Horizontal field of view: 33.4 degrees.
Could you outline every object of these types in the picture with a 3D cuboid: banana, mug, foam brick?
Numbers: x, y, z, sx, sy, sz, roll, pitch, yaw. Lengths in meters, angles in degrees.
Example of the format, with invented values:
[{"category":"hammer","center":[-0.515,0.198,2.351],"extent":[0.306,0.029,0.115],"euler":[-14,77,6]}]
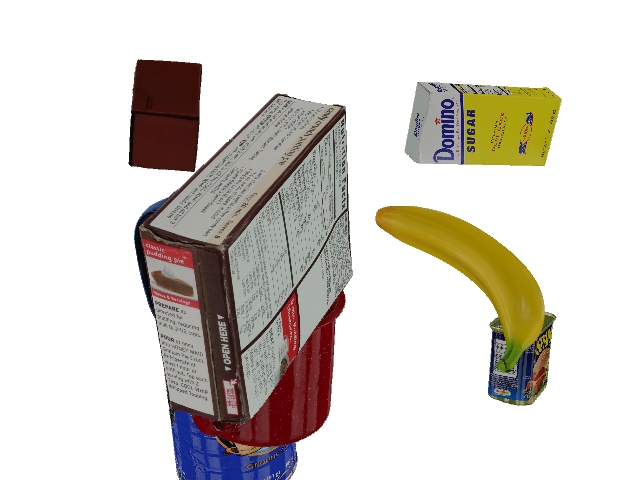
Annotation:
[{"category":"banana","center":[0.118,0.021,0.839],"extent":[0.069,0.037,0.198],"euler":[-15,41,-22]},{"category":"mug","center":[-0.039,0.073,0.626],"extent":[0.093,0.081,0.117],"euler":[13,27,23]},{"category":"foam brick","center":[-0.120,-0.098,0.829],"extent":[0.053,0.051,0.078],"euler":[4,40,-7]}]

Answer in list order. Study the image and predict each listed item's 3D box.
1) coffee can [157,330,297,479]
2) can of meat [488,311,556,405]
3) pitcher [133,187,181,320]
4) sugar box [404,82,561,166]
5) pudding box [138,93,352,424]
[{"category":"coffee can","center":[-0.072,0.125,0.860],"extent":[0.103,0.140,0.103],"euler":[-2,30,1]},{"category":"can of meat","center":[0.223,0.128,1.186],"extent":[0.058,0.084,0.102],"euler":[8,12,24]},{"category":"pitcher","center":[-0.081,0.061,1.055],"extent":[0.144,0.243,0.149],"euler":[-20,24,-36]},{"category":"sugar box","center":[0.196,-0.139,1.290],"extent":[0.176,0.093,0.048],"euler":[-2,28,-20]},{"category":"pudding box","center":[-0.025,0.005,0.434],"extent":[0.039,0.090,0.113],"euler":[11,37,21]}]
